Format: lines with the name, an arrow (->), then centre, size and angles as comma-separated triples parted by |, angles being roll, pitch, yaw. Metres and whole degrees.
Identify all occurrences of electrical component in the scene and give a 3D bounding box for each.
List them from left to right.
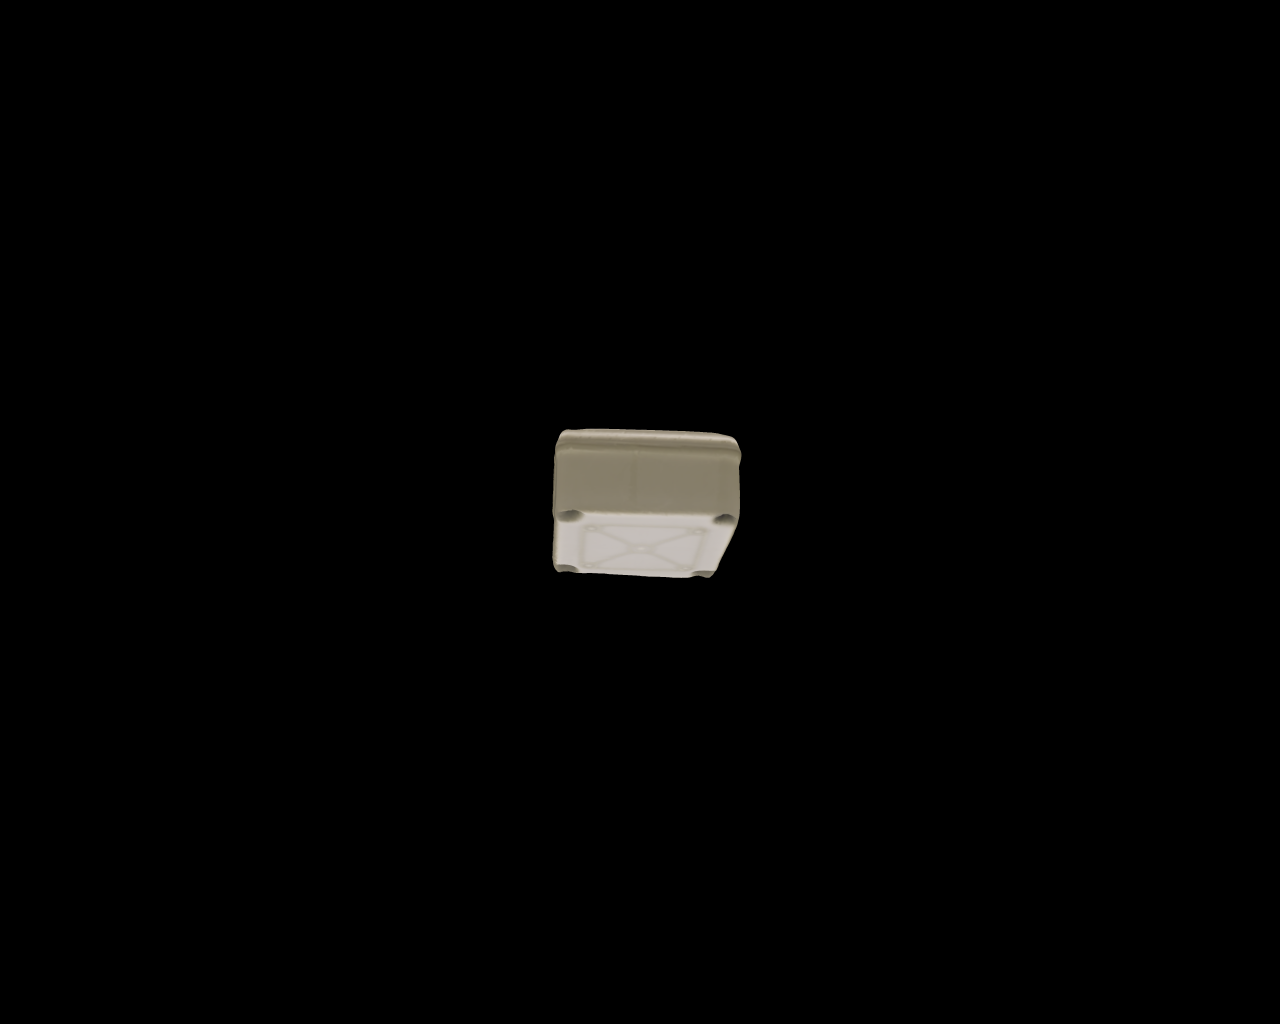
electrical component -> 0.001, -0.003, 0.650 | 0.109, 0.056, 0.108 | 2, -23, -5
